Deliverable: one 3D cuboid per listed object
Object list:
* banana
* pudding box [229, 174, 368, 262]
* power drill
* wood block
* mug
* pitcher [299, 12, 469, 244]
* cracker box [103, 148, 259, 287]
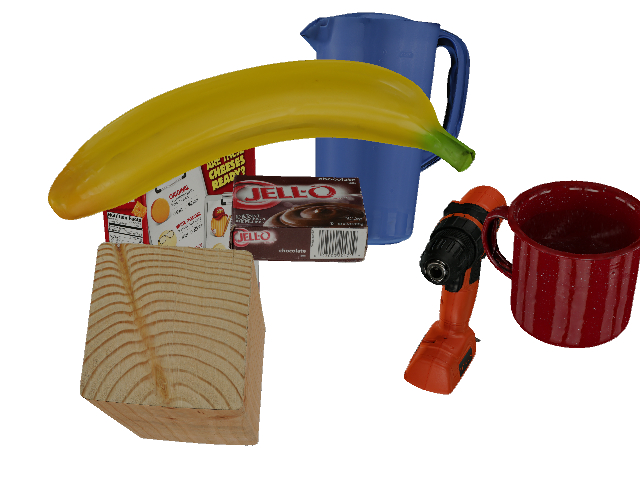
[{"bbox_3d":[-0.029,-0.053,0.497,0.197,0.037,0.070,-9,45,-12],"label":"banana"},{"bbox_3d":[-0.019,-0.020,0.901,0.113,0.039,0.090,3,31,-5],"label":"pudding box"},{"bbox_3d":[0.129,0.054,1.049,0.057,0.188,0.184,19,29,18],"label":"power drill"},{"bbox_3d":[-0.085,0.074,0.680,0.090,0.091,0.206,4,-16,0],"label":"wood block"},{"bbox_3d":[0.161,0.014,0.723,0.117,0.081,0.093,21,41,31],"label":"mug"},{"bbox_3d":[0.065,-0.122,1.157,0.149,0.243,0.144,9,12,28],"label":"pitcher"},{"bbox_3d":[-0.138,-0.002,1.077,0.072,0.214,0.163,9,18,35],"label":"cracker box"}]
